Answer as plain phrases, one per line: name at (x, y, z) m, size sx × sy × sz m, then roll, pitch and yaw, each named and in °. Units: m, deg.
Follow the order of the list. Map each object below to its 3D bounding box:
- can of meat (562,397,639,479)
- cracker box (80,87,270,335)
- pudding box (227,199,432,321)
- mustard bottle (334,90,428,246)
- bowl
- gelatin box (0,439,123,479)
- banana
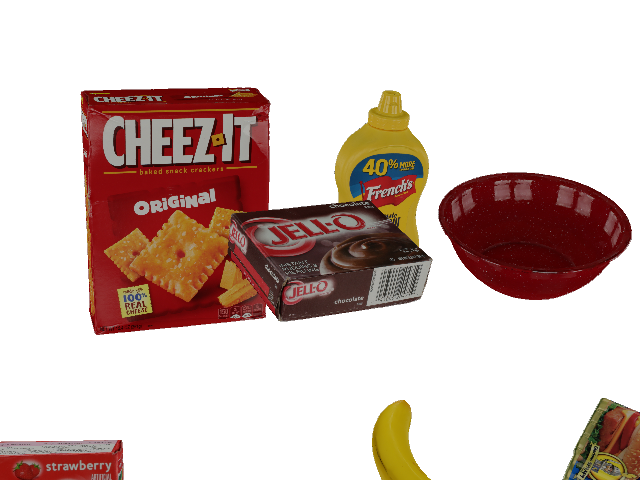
can of meat at (0.230, 0.171, 0.786) m, size 0.084 × 0.057 × 0.101 m, roll 22°, pitch 40°, yaw 23°
cracker box at (-0.131, -0.027, 0.976) m, size 0.164 × 0.214 × 0.072 m, roll -4°, pitch 20°, yaw -16°
pudding box at (0.004, 0.011, 0.726) m, size 0.113 × 0.039 × 0.090 m, roll -5°, pitch 32°, yaw -28°
mustard bottle at (0.061, -0.058, 1.088) m, size 0.096 × 0.192 × 0.058 m, roll -1°, pitch 24°, yaw -16°
bowl at (0.180, 0.003, 0.915) m, size 0.162 × 0.055 × 0.162 m, roll 1°, pitch 33°, yaw -1°
gelatin box at (-0.147, 0.142, 0.550) m, size 0.089 × 0.073 × 0.030 m, roll 0°, pitch 5°, yaw -3°
banana at (0.086, 0.217, 1.049) m, size 0.069 × 0.037 × 0.198 m, roll 9°, pitch 22°, yaw -21°
